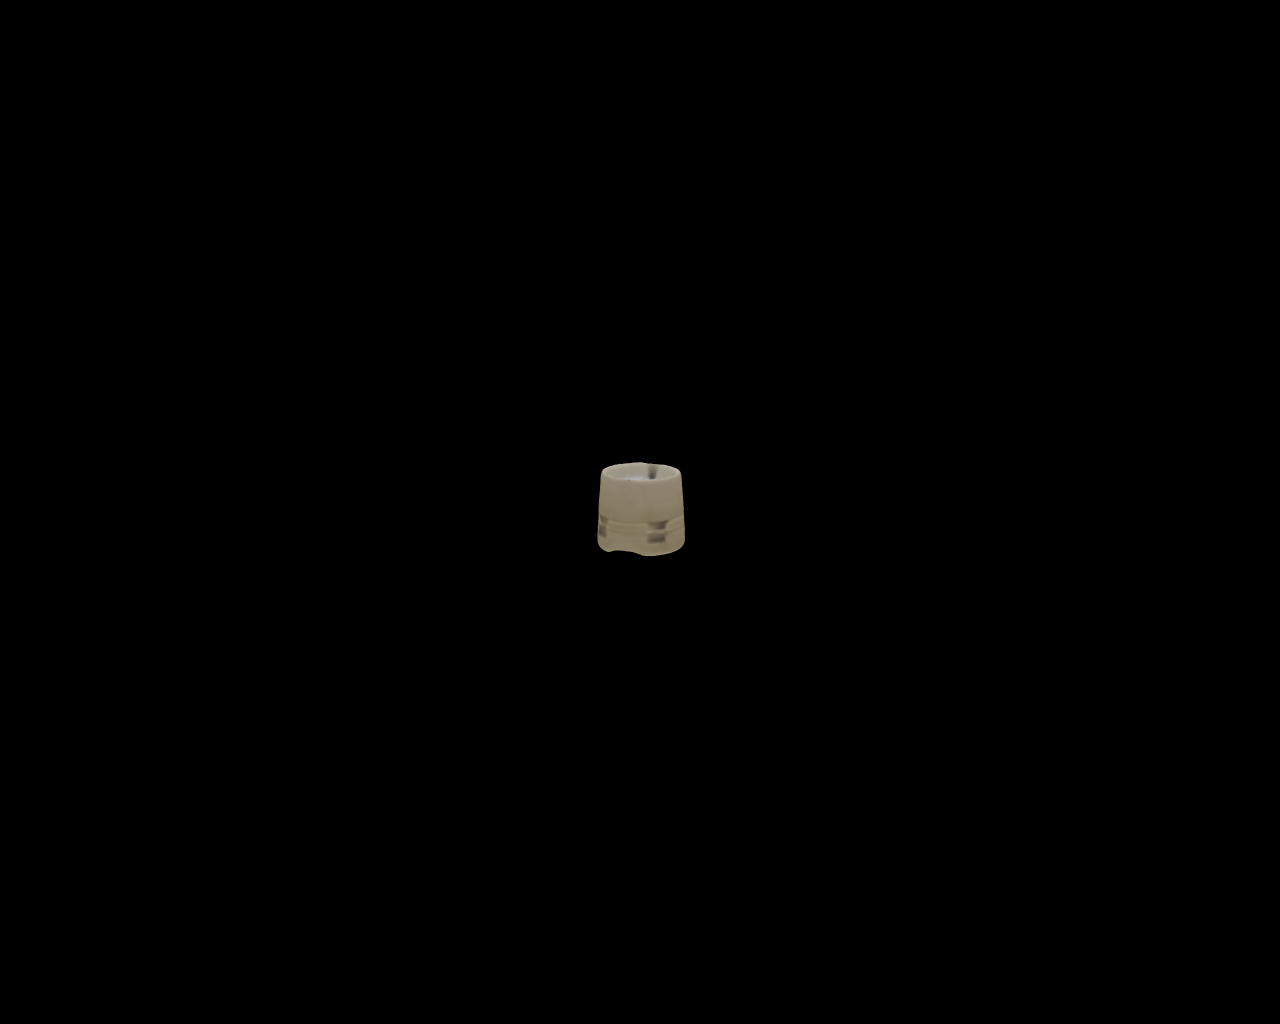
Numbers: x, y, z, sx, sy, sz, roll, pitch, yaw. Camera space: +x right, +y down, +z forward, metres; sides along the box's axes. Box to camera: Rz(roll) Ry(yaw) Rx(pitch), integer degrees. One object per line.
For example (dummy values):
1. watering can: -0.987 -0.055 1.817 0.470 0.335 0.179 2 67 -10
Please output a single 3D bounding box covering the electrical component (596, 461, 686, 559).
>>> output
1. electrical component: 0.001 -0.003 0.650 0.055 0.047 0.055 0 16 0
